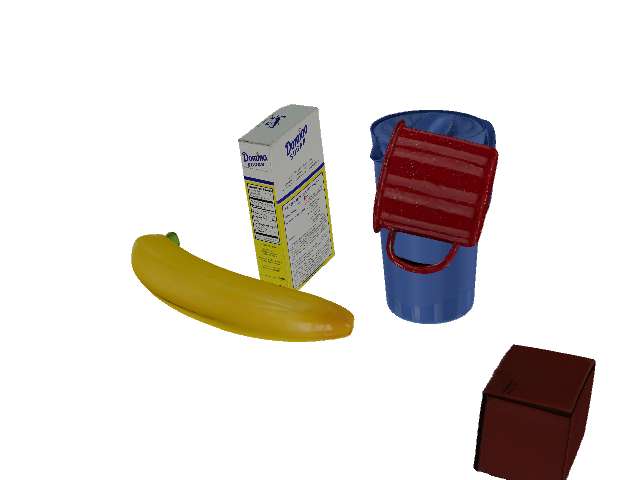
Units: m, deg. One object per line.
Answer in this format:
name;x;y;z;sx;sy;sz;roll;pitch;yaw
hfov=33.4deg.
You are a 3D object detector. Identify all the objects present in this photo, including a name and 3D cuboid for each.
foam brick;0.127;0.102;0.629;0.053;0.051;0.078;11;20;22
mug;0.089;-0.030;0.840;0.081;0.117;0.093;14;-10;11
sugar box;-0.033;-0.041;1.091;0.048;0.176;0.093;10;34;30
banana;-0.068;0.027;0.698;0.069;0.037;0.198;-24;34;-36
pitcher;0.138;-0.031;1.282;0.149;0.243;0.145;-1;24;6
